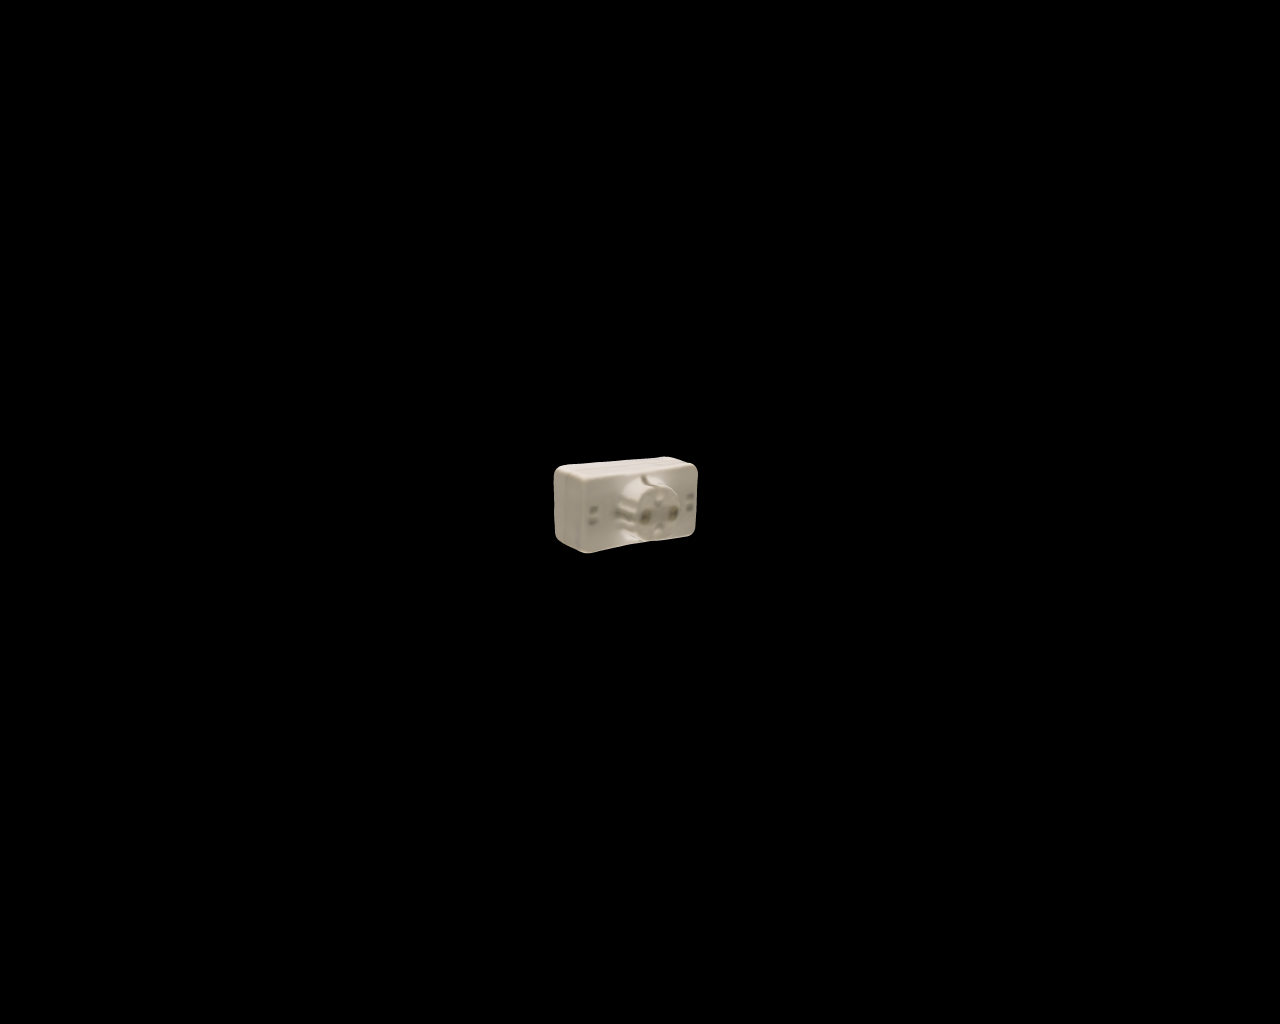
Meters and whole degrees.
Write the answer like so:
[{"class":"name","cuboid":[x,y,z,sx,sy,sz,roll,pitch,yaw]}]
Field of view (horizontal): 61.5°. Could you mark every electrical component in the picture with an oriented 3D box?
[{"class":"electrical component","cuboid":[0.001,-0.003,0.650,0.083,0.047,0.076,-8,15,-30]}]
